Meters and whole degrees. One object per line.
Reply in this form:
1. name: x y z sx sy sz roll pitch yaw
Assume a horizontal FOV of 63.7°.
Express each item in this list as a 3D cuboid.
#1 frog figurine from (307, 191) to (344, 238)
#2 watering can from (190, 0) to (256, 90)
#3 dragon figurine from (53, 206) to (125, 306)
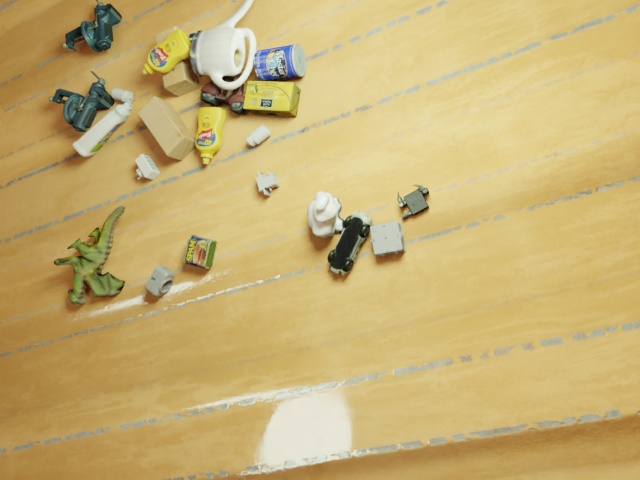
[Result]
1. frog figurine: 0.005 -0.076 1.519 0.123 0.159 0.138 7 88 22
2. watering can: -0.310 -0.658 1.693 0.224 0.103 0.350 3 83 16
3. dragon figurine: -0.783 0.088 1.843 0.407 0.123 0.243 -38 90 15
